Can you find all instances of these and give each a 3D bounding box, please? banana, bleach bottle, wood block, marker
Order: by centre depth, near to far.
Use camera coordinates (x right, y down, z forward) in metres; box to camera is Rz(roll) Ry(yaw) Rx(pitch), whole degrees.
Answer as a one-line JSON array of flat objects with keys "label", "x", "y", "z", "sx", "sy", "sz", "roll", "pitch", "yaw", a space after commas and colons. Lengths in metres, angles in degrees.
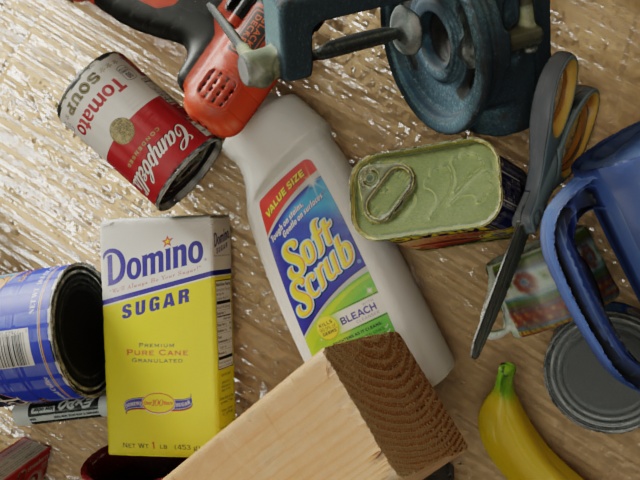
[{"label": "wood block", "x": -0.019, "y": 0.156, "z": 0.699, "sx": 0.206, "sy": 0.090, "sz": 0.091, "roll": -41, "pitch": 70, "yaw": 30}, {"label": "banana", "x": 0.174, "y": 0.171, "z": 0.739, "sx": 0.198, "sy": 0.037, "sz": 0.070, "roll": 44, "pitch": 147, "yaw": -2}, {"label": "bleach bottle", "x": -0.005, "y": 0.001, "z": 0.754, "sx": 0.103, "sy": 0.068, "sz": 0.251, "roll": -29, "pitch": 89, "yaw": 22}, {"label": "marker", "x": -0.190, "y": 0.134, "z": 0.855, "sx": 0.121, "sy": 0.020, "sz": 0.020, "roll": -9, "pitch": 99, "yaw": 18}]

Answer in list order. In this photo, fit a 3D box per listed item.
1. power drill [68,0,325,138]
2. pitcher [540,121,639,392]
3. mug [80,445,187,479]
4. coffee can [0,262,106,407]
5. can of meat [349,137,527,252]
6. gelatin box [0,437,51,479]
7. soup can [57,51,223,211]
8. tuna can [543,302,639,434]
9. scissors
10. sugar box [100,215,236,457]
[{"label": "power drill", "x": -0.080, "y": -0.187, "z": 0.724, "sx": 0.188, "sy": 0.057, "sz": 0.184, "roll": 34, "pitch": 86, "yaw": 14}, {"label": "pitcher", "x": 0.251, "y": 0.037, "z": 0.651, "sx": 0.149, "sy": 0.144, "sz": 0.243, "roll": -20, "pitch": 98, "yaw": 37}, {"label": "mug", "x": -0.138, "y": 0.202, "z": 0.825, "sx": 0.117, "sy": 0.093, "sz": 0.081, "roll": 6, "pitch": 110, "yaw": 44}, {"label": "coffee can", "x": -0.237, "y": 0.076, "z": 0.813, "sx": 0.140, "sy": 0.102, "sz": 0.103, "roll": -9, "pitch": 99, "yaw": 17}, {"label": "can of meat", "x": 0.082, "y": -0.026, "z": 0.701, "sx": 0.102, "sy": 0.083, "sz": 0.057, "roll": -8, "pitch": 80, "yaw": 26}, {"label": "gelatin box", "x": -0.254, "y": 0.209, "z": 0.851, "sx": 0.030, "sy": 0.089, "sz": 0.073, "roll": 17, "pitch": 105, "yaw": 12}, {"label": "soup can", "x": -0.130, "y": -0.079, "z": 0.769, "sx": 0.102, "sy": 0.068, "sz": 0.069, "roll": 42, "pitch": 109, "yaw": 6}, {"label": "tuna can", "x": 0.197, "y": 0.086, "z": 0.727, "sx": 0.086, "sy": 0.033, "sz": 0.086, "roll": 3, "pitch": 102, "yaw": 16}, {"label": "scissors", "x": 0.127, "y": -0.033, "z": 0.650, "sx": 0.016, "sy": 0.201, "sz": 0.096, "roll": 14, "pitch": 146, "yaw": 32}, {"label": "sugar box", "x": -0.112, "y": 0.070, "z": 0.794, "sx": 0.093, "sy": 0.048, "sz": 0.176, "roll": -3, "pitch": 93, "yaw": 16}]
